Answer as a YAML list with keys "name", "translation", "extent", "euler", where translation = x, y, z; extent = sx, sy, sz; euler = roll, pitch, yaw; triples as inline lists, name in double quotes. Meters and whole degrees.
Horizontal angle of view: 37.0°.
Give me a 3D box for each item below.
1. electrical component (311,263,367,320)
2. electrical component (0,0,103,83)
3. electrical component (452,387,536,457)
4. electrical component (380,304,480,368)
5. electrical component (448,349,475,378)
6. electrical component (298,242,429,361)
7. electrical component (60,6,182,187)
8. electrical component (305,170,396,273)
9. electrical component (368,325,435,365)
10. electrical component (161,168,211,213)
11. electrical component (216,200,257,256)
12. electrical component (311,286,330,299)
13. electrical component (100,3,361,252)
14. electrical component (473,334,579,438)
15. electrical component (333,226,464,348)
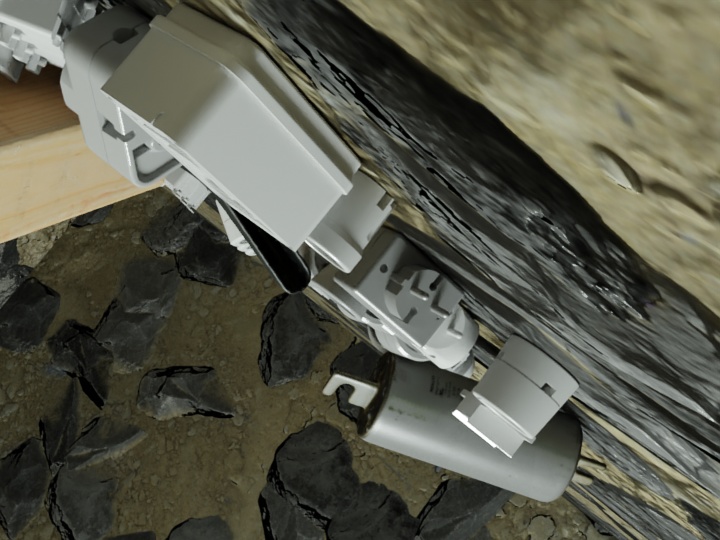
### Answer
- name: "electrical component"
  translation: [0.000, 0.000, 0.743]
  extent: [0.045, 0.055, 0.045]
  euler: [39, 176, 3]
- name: "electrical component"
  translation: [-0.200, -0.159, 0.663]
  extent: [0.063, 0.078, 0.121]
  euler: [20, 177, -6]
- name: "electrical component"
  translation: [0.107, 0.096, 0.784]
  extent: [0.042, 0.063, 0.081]
  euler: [40, 175, -7]
- name: "electrical component"
  translation: [0.049, 0.034, 0.761]
  extent: [0.077, 0.044, 0.079]
  euler: [40, 175, -17]
- name: "electrical component"
  translation: [0.073, 0.074, 0.962]
  extent: [0.066, 0.048, 0.055]
  euler: [32, 164, 50]
- name: "electrical component"
  translation: [0.004, 0.014, 0.829]
  extent: [0.138, 0.052, 0.074]
  euler: [40, 170, -19]
- name: "electrical component"
  translation: [-0.139, -0.105, 0.644]
  extent: [0.059, 0.054, 0.095]
  euler: [36, 148, 26]
- name: "electrical component"
  translation: [-0.007, -0.028, 0.587]
  extent: [0.040, 0.046, 0.040]
  euler: [39, 175, 4]
- name: "electrical component"
  translation: [0.039, 0.051, 0.904]
  extent: [0.078, 0.058, 0.057]
  euler: [54, -179, 27]
- name: "electrical component"
  translation: [-0.149, -0.095, 0.941]
  extent: [0.079, 0.063, 0.121]
  euler: [39, 175, 3]
- name: "electrical component"
  translation: [-0.090, -0.059, 0.906]
  extent: [0.138, 0.052, 0.073]
  euler: [67, -177, -85]
- name: "electrical component"
  translation: [-0.032, -0.013, 0.898]
  extent: [0.056, 0.050, 0.089]
  euler: [39, 175, 4]
- name: "electrical component"
  translation: [-0.061, -0.069, 0.531]
  extent: [0.078, 0.057, 0.113]
  euler: [35, 174, 40]
- name: "electrical component"
  translation: [0.108, 0.078, 0.709]
  extent: [0.055, 0.047, 0.055]
  euler: [38, 175, 4]
- name: "electrical component"
  translation: [0.032, 0.014, 0.680]
  extent: [0.066, 0.047, 0.077]
  euler: [41, 175, -25]
